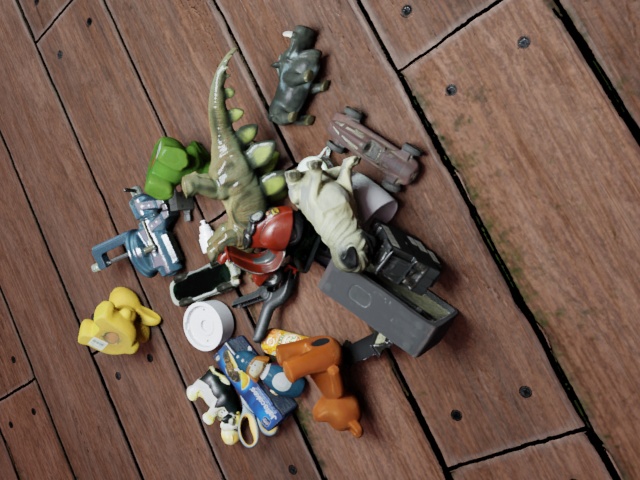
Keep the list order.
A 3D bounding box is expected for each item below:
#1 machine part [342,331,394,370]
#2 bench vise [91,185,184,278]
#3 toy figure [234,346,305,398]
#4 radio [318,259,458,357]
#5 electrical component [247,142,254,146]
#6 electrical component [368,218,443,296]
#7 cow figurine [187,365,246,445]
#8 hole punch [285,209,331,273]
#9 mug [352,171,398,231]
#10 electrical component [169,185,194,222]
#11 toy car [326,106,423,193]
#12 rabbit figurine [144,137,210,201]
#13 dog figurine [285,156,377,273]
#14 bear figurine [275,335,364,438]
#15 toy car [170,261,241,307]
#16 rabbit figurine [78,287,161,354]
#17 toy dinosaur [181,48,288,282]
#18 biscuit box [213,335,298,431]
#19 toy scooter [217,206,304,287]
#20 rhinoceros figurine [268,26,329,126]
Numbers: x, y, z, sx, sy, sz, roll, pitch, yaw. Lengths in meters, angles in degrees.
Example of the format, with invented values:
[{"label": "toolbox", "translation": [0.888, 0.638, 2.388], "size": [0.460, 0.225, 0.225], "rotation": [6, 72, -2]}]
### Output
[{"label": "machine part", "translation": [0.093, 0.195, 1.013], "size": [0.039, 0.084, 0.139], "rotation": [42, 127, -17]}, {"label": "bench vise", "translation": [-0.429, 0.000, 1.229], "size": [0.241, 0.129, 0.223], "rotation": [-23, 104, 10]}, {"label": "toy figure", "translation": [-0.105, 0.270, 1.099], "size": [0.154, 0.064, 0.058], "rotation": [29, 147, -10]}, {"label": "radio", "translation": [0.117, 0.102, 0.951], "size": [0.230, 0.131, 0.073], "rotation": [33, 112, 21]}, {"label": "electrical component", "translation": [-0.156, -0.160, 1.123], "size": [0.078, 0.045, 0.102], "rotation": [-30, 77, 56]}, {"label": "electrical component", "translation": [0.145, 0.032, 0.927], "size": [0.134, 0.115, 0.058], "rotation": [25, 115, -22]}, {"label": "cow figurine", "translation": [-0.214, 0.365, 1.196], "size": [0.098, 0.068, 0.167], "rotation": [-45, 75, 18]}, {"label": "hole punch", "translation": [-0.002, -0.003, 1.038], "size": [0.116, 0.092, 0.142], "rotation": [53, 131, 48]}, {"label": "mug", "translation": [0.070, -0.067, 0.985], "size": [0.109, 0.080, 0.107], "rotation": [-40, 63, 4]}, {"label": "electrical component", "translation": [-0.311, -0.086, 1.199], "size": [0.021, 0.063, 0.094], "rotation": [-3, 95, 29]}, {"label": "toy car", "translation": [0.093, -0.168, 0.982], "size": [0.202, 0.053, 0.089], "rotation": [38, 115, 18]}, {"label": "rabbit figurine", "translation": [-0.272, -0.140, 1.136], "size": [0.121, 0.170, 0.159], "rotation": [-61, 27, 18]}, {"label": "dog figurine", "translation": [0.014, -0.033, 0.922], "size": [0.172, 0.121, 0.190], "rotation": [166, 94, -74]}, {"label": "bear figurine", "translation": [0.004, 0.283, 1.013], "size": [0.132, 0.120, 0.195], "rotation": [-14, 104, -13]}, {"label": "toy car", "translation": [-0.255, 0.093, 1.194], "size": [0.202, 0.056, 0.073], "rotation": [-22, 79, 27]}, {"label": "rabbit figurine", "translation": [-0.463, 0.179, 1.271], "size": [0.162, 0.173, 0.122], "rotation": [25, 115, -23]}, {"label": "toy dinosaur", "translation": [-0.161, -0.114, 1.036], "size": [0.199, 0.105, 0.470], "rotation": [-17, 120, -8]}, {"label": "biscuit box", "translation": [-0.139, 0.303, 1.148], "size": [0.203, 0.063, 0.059], "rotation": [48, 117, 16]}, {"label": "toy scooter", "translation": [-0.116, 0.011, 1.012], "size": [0.183, 0.135, 0.075], "rotation": [-66, 28, 28]}, {"label": "rhinoceros figurine", "translation": [-0.045, -0.311, 1.034], "size": [0.112, 0.073, 0.190], "rotation": [29, 110, 34]}]
